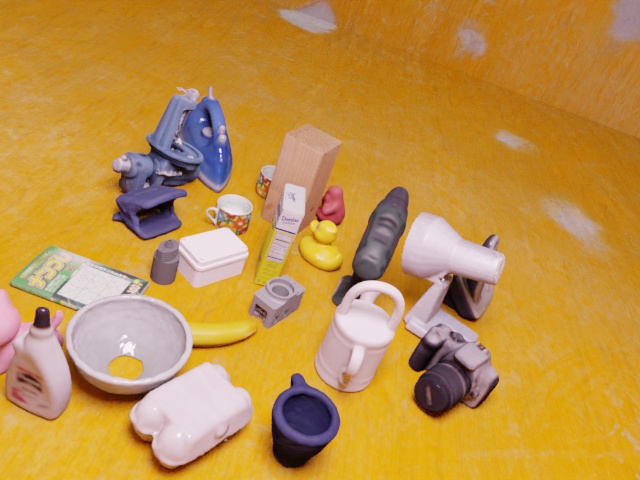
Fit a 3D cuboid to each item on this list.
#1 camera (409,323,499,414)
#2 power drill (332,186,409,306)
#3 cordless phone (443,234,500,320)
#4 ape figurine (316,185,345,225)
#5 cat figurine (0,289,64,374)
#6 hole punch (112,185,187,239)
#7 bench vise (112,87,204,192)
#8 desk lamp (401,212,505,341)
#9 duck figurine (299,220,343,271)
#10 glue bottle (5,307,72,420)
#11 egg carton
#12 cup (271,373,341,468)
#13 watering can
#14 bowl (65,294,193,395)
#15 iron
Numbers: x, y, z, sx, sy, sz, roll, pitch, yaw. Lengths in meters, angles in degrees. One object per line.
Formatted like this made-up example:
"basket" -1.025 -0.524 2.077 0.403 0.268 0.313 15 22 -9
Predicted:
"camera" 0.211 0.215 0.954 0.137 0.101 0.142 -18 50 -43
"power drill" 0.096 0.028 1.058 0.075 0.208 0.230 23 34 4
"cordless phone" 0.333 0.058 1.166 0.094 0.185 0.148 31 35 15
"ape figurine" 0.026 -0.083 1.280 0.076 0.092 0.078 29 34 11
"cat figurine" -0.400 0.115 0.745 0.128 0.118 0.067 0 39 -28
"hole punch" -0.319 -0.069 1.072 0.101 0.091 0.109 35 36 20
"bench vise" -0.301 -0.184 1.127 0.121 0.220 0.208 25 34 6
"desk lamp" 0.233 0.078 1.057 0.203 0.213 0.118 33 35 18
"duck figurine" 0.011 0.004 1.155 0.078 0.086 0.104 -18 50 -44
"glue bottle" -0.338 0.143 0.690 0.078 0.173 0.037 22 34 1
"egg carton" -0.165 0.230 0.756 0.107 0.069 0.151 38 37 24
"cup" -0.032 0.251 0.777 0.092 0.095 0.117 6 36 -22
"watering can" 0.065 0.135 0.903 0.101 0.194 0.172 7 36 -19
"bowl" -0.266 0.157 0.799 0.167 0.075 0.167 15 34 -10
"iron" -0.242 -0.237 1.305 0.119 0.141 0.257 2 38 -26
